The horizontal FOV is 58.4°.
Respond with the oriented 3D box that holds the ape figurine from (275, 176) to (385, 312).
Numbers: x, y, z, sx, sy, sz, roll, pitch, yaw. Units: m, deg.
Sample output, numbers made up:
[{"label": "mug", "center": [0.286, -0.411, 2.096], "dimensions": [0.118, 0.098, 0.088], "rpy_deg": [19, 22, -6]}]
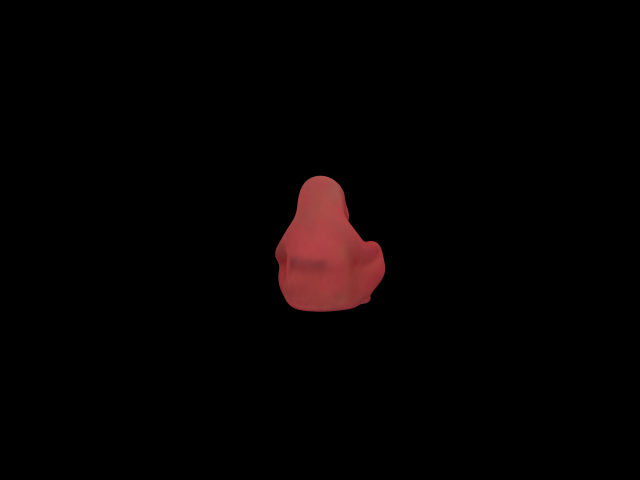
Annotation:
[{"label": "ape figurine", "center": [0.004, 0.001, 0.400], "dimensions": [0.077, 0.092, 0.076], "rpy_deg": [1, 3, 28]}]
